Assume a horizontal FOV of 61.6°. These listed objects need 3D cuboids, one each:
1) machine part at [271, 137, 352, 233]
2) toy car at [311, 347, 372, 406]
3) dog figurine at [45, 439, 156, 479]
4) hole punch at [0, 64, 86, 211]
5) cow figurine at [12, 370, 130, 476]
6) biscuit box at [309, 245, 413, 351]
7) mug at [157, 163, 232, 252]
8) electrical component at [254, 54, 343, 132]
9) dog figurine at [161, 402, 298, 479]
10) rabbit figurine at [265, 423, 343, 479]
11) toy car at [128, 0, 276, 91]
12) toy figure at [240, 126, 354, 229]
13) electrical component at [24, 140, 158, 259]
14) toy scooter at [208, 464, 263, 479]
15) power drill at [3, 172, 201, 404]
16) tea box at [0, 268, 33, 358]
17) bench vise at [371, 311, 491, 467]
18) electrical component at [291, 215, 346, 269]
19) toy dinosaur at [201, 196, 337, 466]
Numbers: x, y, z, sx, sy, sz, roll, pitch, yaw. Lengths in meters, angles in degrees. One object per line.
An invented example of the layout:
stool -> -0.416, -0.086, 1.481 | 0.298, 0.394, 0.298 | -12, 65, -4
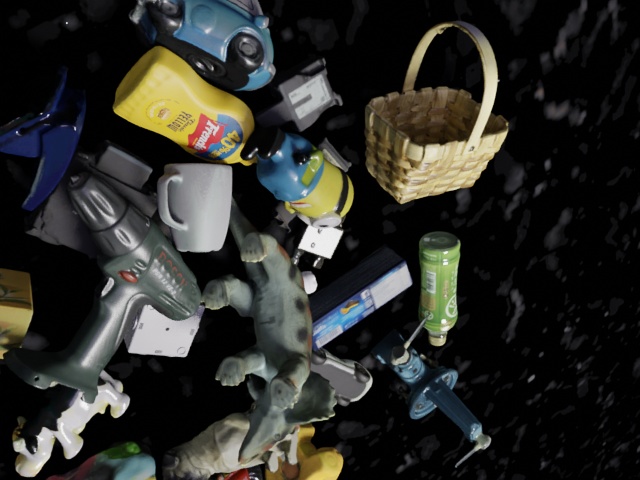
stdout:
machine part -> -0.018, -0.076, 0.770 | 0.139, 0.039, 0.084 | -52, 136, 0
toy car -> 0.012, 0.231, 0.931 | 0.201, 0.056, 0.073 | 31, 102, -36
dog figurine -> -0.364, 0.355, 0.742 | 0.219, 0.109, 0.191 | 23, 101, -34
hole punch -> -0.283, -0.105, 0.545 | 0.116, 0.142, 0.092 | -31, 125, 3
cow figurine -> -0.349, 0.234, 0.711 | 0.167, 0.068, 0.098 | -41, 122, -11
biscuit box -> 0.051, 0.093, 0.878 | 0.203, 0.063, 0.059 | -32, 126, -12
mug -> -0.152, -0.038, 0.650 | 0.109, 0.081, 0.107 | -15, 103, -70
electrical component -> -0.036, -0.180, 0.698 | 0.119, 0.048, 0.074 | -37, 126, -9
dog figurine -> -0.145, 0.332, 0.882 | 0.191, 0.121, 0.172 | -23, 160, 17
rabbit figurine -> -0.018, 0.423, 0.975 | 0.162, 0.122, 0.173 | -61, 147, -1
toy car -> -0.120, -0.240, 0.597 | 0.161, 0.109, 0.103 | 23, 78, -24
toy figure -> -0.019, -0.080, 0.680 | 0.089, 0.082, 0.180 | -48, 136, -2
electrical component -> -0.259, -0.047, 0.629 | 0.114, 0.058, 0.134 | 29, 98, -39
toy scooter -> -0.171, 0.453, 0.925 | 0.135, 0.075, 0.183 | -7, 121, -25
power drill -> -0.247, 0.063, 0.595 | 0.207, 0.086, 0.231 | -60, 144, -17
tea box -> -0.408, 0.068, 0.575 | 0.169, 0.098, 0.068 | 14, 107, -36
bench vise -> 0.204, 0.267, 0.958 | 0.129, 0.241, 0.223 | -36, 143, -15
electrical component -> -0.002, -0.004, 0.810 | 0.078, 0.045, 0.102 | 13, 106, -25
toy dinosaur -> -0.065, 0.106, 0.752 | 0.192, 0.131, 0.404 | 21, 63, -72
